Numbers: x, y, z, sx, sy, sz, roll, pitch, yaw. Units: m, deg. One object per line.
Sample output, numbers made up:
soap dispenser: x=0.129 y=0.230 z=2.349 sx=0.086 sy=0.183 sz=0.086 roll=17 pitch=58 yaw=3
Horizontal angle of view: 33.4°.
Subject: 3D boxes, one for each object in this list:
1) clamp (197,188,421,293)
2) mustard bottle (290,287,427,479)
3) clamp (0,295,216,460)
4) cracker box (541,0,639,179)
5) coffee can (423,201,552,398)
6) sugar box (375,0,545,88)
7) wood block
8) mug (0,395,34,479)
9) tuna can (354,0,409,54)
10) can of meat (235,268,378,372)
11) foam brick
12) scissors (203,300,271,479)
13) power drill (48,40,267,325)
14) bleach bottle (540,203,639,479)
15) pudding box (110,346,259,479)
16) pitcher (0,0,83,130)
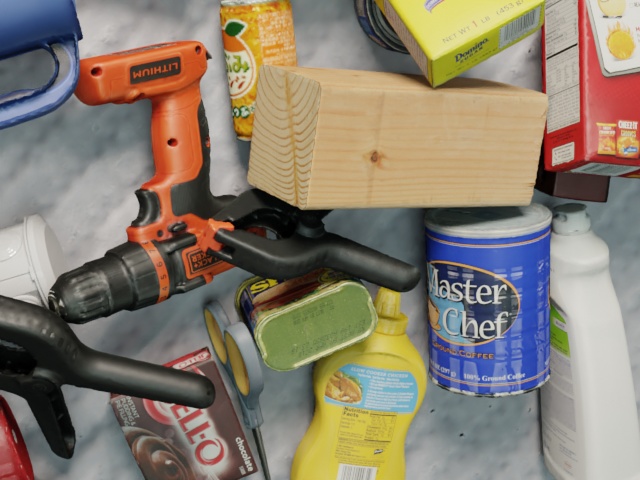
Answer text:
clamp: x=-0.005 y=0.001 z=0.804 sx=0.171 sy=0.120 sz=0.039 roll=-13 pitch=141 yaw=-35
mustard bottle: x=0.039 y=0.132 z=0.902 sx=0.096 sy=0.058 sz=0.192 roll=10 pitch=103 yaw=-11
clamp: x=-0.188 y=0.091 z=0.772 sx=0.165 sy=0.036 sz=0.209 roll=-19 pitch=136 yaw=23
cracker box: x=0.256 y=-0.155 z=0.831 sx=0.164 sy=0.072 sz=0.214 roll=2 pitch=84 yaw=-19
coffee can: x=0.138 y=0.045 z=0.877 sx=0.102 sy=0.103 sz=0.140 roll=-7 pitch=106 yaw=-11
sugar box: x=0.077 y=-0.205 z=0.772 sx=0.093 sy=0.048 sz=0.176 roll=-29 pitch=69 yaw=-4
wood block: x=0.061 y=-0.077 z=0.803 sx=0.205 sy=0.090 sz=0.091 roll=-2 pitch=107 yaw=-32
mug: x=-0.272 y=0.178 z=0.835 sx=0.081 sy=0.093 sz=0.117 roll=-21 pitch=140 yaw=-12
tuna can: x=0.072 y=-0.189 z=0.835 sx=0.086 sy=0.034 sz=0.086 roll=-3 pitch=106 yaw=-12
can of meat: x=-0.011 y=0.056 z=0.856 sx=0.102 sy=0.084 sz=0.057 roll=-23 pitch=111 yaw=-5
foam brick: x=0.211 y=-0.075 z=0.889 sx=0.051 sy=0.053 sz=0.078 roll=2 pitch=104 yaw=-15
scissors: x=-0.066 y=0.129 z=0.891 sx=0.016 sy=0.096 sz=0.202 roll=-22 pitch=140 yaw=-18
power drill: x=-0.132 y=-0.045 z=0.787 sx=0.184 sy=0.057 sz=0.187 roll=-23 pitch=112 yaw=-37
bleach bottle: x=0.226 y=0.094 z=0.911 sx=0.068 sy=0.103 sz=0.251 roll=-13 pitch=108 yaw=-16
pudding box: x=-0.112 y=0.156 z=0.884 sx=0.090 sy=0.039 sz=0.113 roll=-22 pitch=108 yaw=-6
pitcher: x=-0.278 y=-0.144 z=0.675 sx=0.242 sy=0.149 sz=0.145 roll=-21 pitch=139 yaw=-10
